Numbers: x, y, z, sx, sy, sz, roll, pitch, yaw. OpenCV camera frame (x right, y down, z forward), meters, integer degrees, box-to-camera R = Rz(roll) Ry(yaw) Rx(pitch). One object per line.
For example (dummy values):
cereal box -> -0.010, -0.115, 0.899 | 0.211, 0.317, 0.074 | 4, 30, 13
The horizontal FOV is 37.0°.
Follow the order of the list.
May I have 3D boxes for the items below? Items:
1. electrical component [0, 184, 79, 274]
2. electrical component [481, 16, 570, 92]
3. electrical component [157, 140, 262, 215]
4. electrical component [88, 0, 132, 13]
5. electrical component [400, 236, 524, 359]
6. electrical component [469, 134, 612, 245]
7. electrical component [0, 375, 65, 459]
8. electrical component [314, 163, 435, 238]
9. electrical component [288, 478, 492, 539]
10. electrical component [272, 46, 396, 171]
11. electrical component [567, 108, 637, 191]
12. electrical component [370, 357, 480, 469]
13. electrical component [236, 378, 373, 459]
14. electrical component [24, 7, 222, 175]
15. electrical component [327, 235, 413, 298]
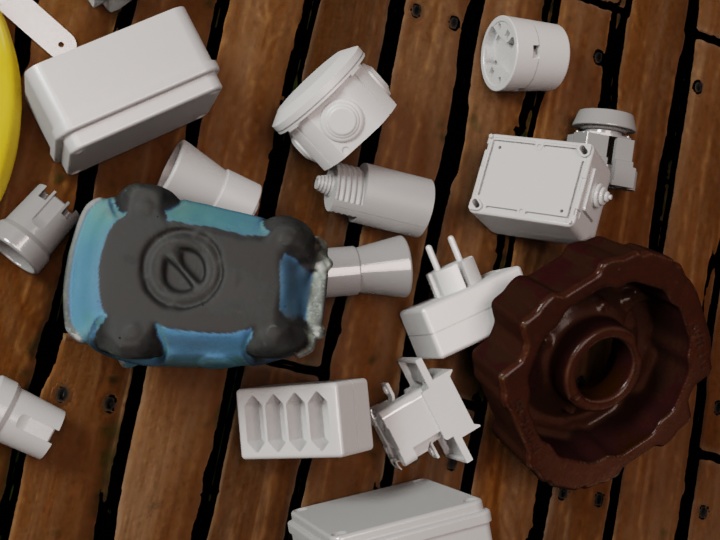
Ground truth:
electrical component -> -0.209, -0.027, 0.691 | 0.040, 0.040, 0.046 | 41, 68, -11
electrical component -> 0.124, -0.160, 0.804 | 0.047, 0.055, 0.055 | 0, 85, -22
electrical component -> -0.100, -0.054, 0.728 | 0.065, 0.044, 0.044 | 25, 78, -19
electrical component -> -0.174, -0.227, 0.708 | 0.061, 0.062, 0.096 | -41, 98, -17
electrical component -> 0.071, 0.014, 0.774 | 0.083, 0.047, 0.075 | -23, 92, -19
electrical component -> 0.138, -0.055, 0.776 | 0.061, 0.096, 0.061 | 33, 71, -57
electrical component -> -0.215, 0.094, 0.678 | 0.046, 0.040, 0.040 | 31, 76, -19
electrical component -> 0.007, -0.053, 0.761 | 0.081, 0.043, 0.043 | 13, 81, -16
electrical component -> 0.020, 0.182, 0.710 | 0.109, 0.109, 0.056 | -10, 90, -19
electrical component -> -0.017, -0.111, 0.740 | 0.051, 0.080, 0.080 | 46, 73, -14
electrical component -> 0.184, -0.093, 0.823 | 0.066, 0.048, 0.055 | 8, 90, -17
electrical component -> 0.042, 0.104, 0.760 | 0.064, 0.042, 0.081 | -28, 94, -15
electrical component -> -0.027, 0.098, 0.725 | 0.076, 0.083, 0.047 | 0, 84, -56
electrical component -> -0.153, -0.114, 0.696 | 0.113, 0.078, 0.057 | -28, 91, -18
electrical component -> 0.000, 0.000, 0.756 | 0.065, 0.044, 0.044 | -5, 87, -14
